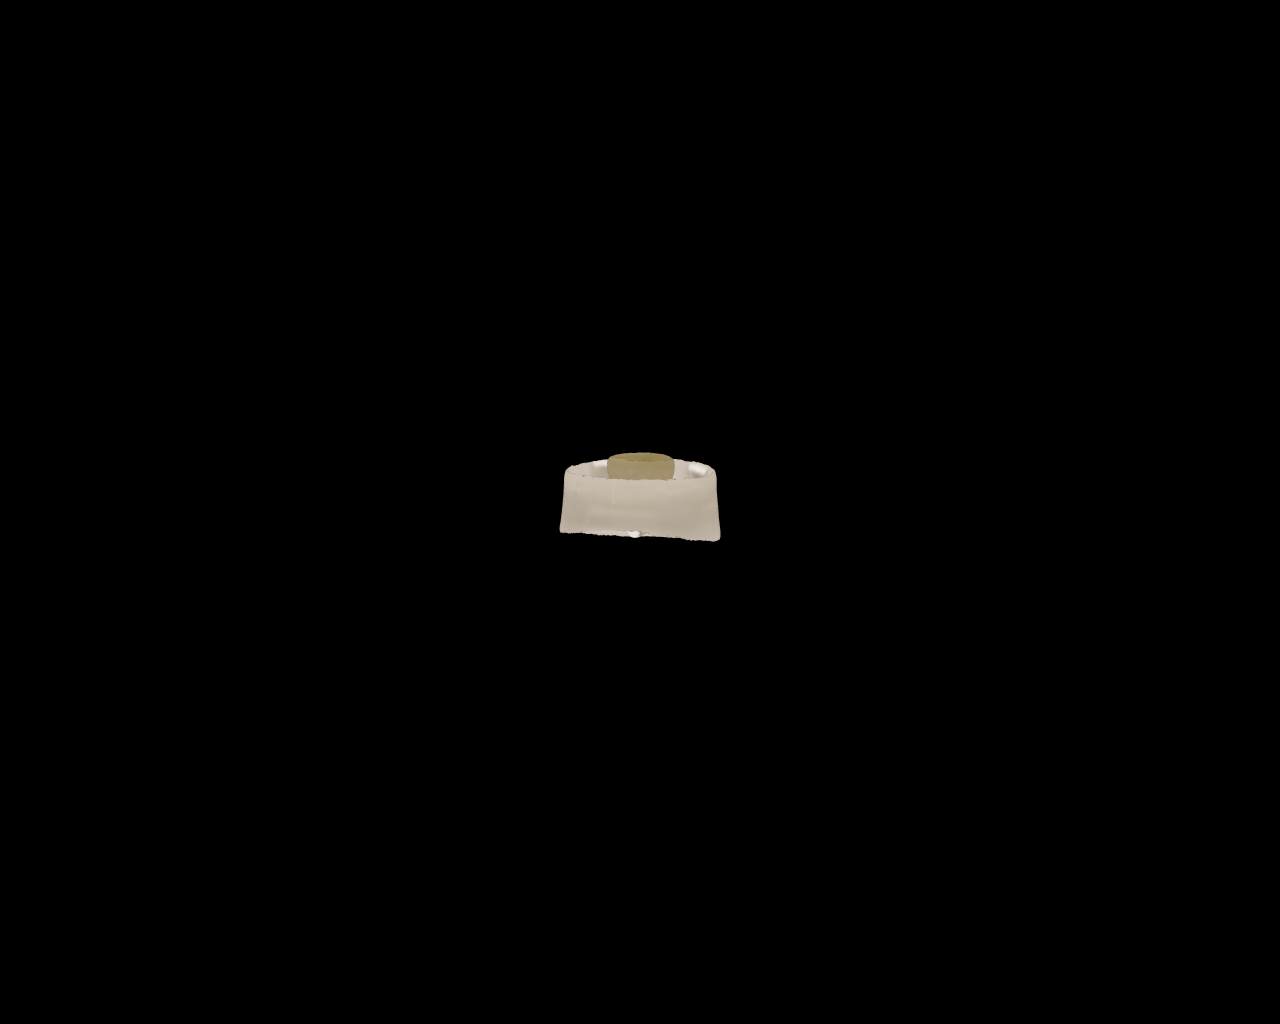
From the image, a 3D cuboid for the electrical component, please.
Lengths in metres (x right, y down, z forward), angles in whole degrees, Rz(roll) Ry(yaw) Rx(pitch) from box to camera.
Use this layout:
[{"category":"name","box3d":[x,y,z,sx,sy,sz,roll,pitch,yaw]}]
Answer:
[{"category":"electrical component","box3d":[0.001,-0.003,0.650,0.099,0.064,0.099,0,11,0]}]
